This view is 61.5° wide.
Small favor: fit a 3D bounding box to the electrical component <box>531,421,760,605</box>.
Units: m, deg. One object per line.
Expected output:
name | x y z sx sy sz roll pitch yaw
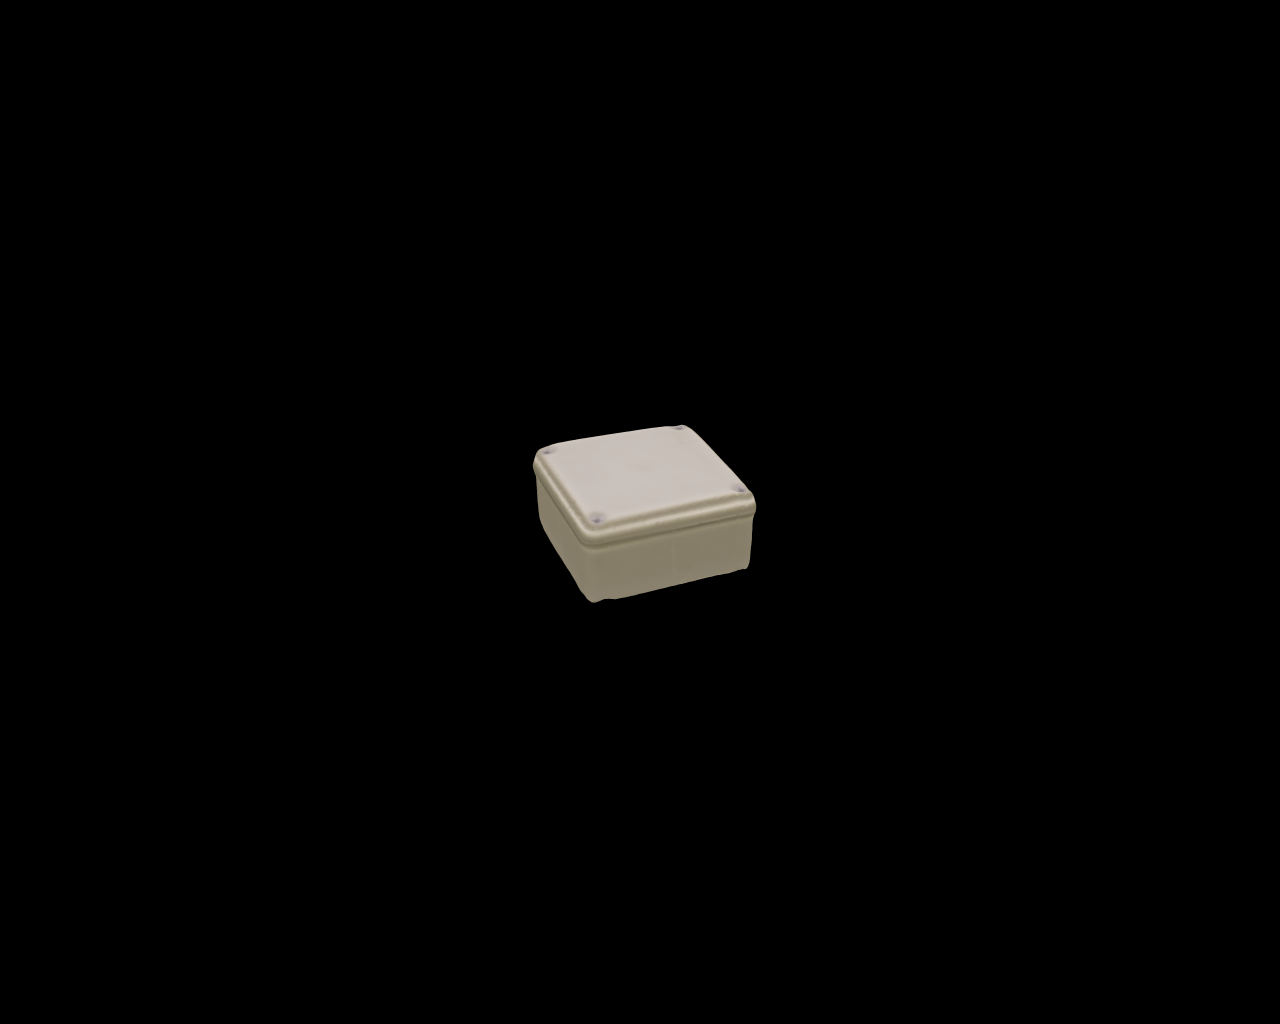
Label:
electrical component | 0.001 -0.003 0.650 0.109 0.056 0.109 -11 32 -18
